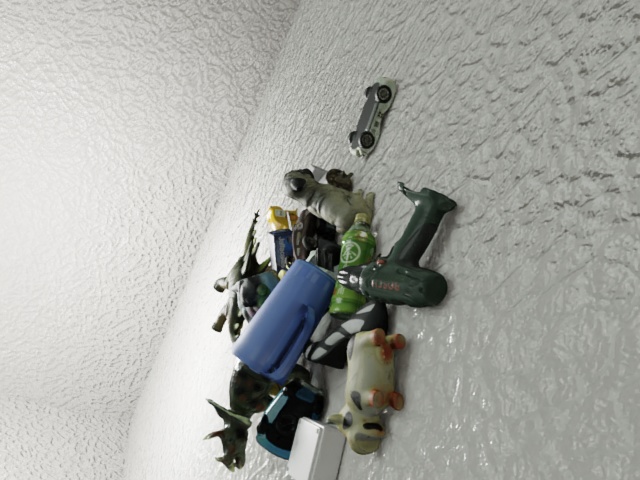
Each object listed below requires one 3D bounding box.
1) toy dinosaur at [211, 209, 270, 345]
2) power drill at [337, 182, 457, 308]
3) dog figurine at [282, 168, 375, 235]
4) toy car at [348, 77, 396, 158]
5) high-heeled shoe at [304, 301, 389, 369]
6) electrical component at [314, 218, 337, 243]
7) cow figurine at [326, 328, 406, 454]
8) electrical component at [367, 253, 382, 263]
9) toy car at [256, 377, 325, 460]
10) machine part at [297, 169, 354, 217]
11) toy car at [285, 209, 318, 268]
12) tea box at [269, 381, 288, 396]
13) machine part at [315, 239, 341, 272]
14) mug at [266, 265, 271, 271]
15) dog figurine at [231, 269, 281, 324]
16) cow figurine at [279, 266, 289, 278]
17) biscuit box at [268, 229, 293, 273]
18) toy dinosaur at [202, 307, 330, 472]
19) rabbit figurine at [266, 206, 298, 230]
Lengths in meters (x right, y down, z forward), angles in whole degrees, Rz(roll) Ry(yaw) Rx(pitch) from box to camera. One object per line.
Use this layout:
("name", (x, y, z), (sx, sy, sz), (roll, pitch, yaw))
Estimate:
("toy dinosaur", (-0.209, 0.108, 1.500), (0.198, 0.105, 0.472), (-47, 33, 33))
("power drill", (0.131, 0.008, 0.909), (0.232, 0.086, 0.207), (20, 81, 54))
("dog figurine", (0.011, -0.083, 1.197), (0.121, 0.190, 0.172), (-69, 22, 5))
("toy car", (0.125, -0.295, 1.299), (0.074, 0.056, 0.201), (28, 99, 64))
("high-heeled shoe", (0.043, 0.175, 1.037), (0.249, 0.086, 0.145), (-4, 67, 62))
("electrical component", (-0.003, -0.004, 1.353), (0.134, 0.058, 0.115), (-55, 27, 36))
("cow figurine", (0.073, 0.247, 0.878), (0.127, 0.085, 0.195), (-19, 62, 55))
("electrical component", (0.117, 0.062, 1.009), (0.102, 0.045, 0.078), (154, 104, -66))
("toy car", (-0.059, 0.356, 1.108), (0.161, 0.109, 0.103), (-62, 3, -1))
("machine part", (0.009, -0.106, 1.384), (0.243, 0.079, 0.079), (-44, 32, 49))
("toy car", (-0.040, -0.010, 1.259), (0.089, 0.053, 0.202), (-44, 19, 31))
("tea box", (-0.143, 0.312, 1.364), (0.068, 0.098, 0.170), (-64, 19, 14))
("machine part", (0.024, 0.030, 1.149), (0.039, 0.084, 0.139), (-66, -7, 15))
("mug", (-0.132, 0.138, 1.525), (0.109, 0.081, 0.107), (-65, 26, 9))
("dog figurine", (-0.122, 0.190, 1.279), (0.219, 0.108, 0.191), (69, 161, 4))
("cow figurine", (-0.021, 0.114, 1.266), (0.068, 0.098, 0.168), (-60, 41, 17))
("biscuit box", (-0.092, 0.074, 1.391), (0.063, 0.059, 0.202), (-153, 57, -70))
("toy dinosaur", (-0.134, 0.306, 1.212), (0.404, 0.192, 0.131), (-69, 22, 6))
("rabbit figurine", (-0.090, 0.009, 1.532), (0.162, 0.122, 0.173), (-111, 30, -48))
